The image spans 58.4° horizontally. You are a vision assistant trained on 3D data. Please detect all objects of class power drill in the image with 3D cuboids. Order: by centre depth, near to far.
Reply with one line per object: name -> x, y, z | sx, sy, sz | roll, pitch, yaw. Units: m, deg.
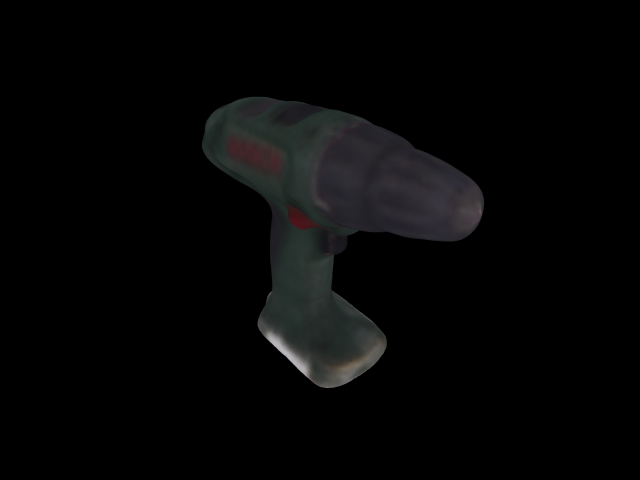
power drill -> 0.004, 0.001, 0.400 | 0.076, 0.208, 0.228 | -30, 49, -31
